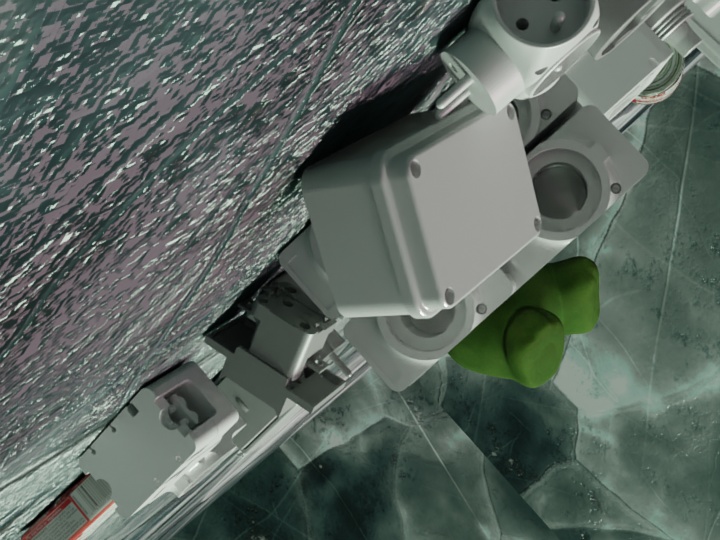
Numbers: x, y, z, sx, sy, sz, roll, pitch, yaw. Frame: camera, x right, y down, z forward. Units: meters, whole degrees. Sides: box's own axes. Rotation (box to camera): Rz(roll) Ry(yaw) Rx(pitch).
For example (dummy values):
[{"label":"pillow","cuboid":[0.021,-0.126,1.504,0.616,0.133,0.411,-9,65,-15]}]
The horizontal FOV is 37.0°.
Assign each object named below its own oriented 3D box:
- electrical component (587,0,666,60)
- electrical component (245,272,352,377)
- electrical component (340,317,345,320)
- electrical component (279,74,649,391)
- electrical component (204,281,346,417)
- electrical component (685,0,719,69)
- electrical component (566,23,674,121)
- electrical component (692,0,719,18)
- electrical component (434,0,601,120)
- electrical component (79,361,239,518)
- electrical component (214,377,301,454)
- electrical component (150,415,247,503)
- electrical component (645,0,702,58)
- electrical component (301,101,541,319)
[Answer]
[{"label":"electrical component","cuboid":[0.118,-0.138,0.519,0.055,0.047,0.055,-41,174,-5]},{"label":"electrical component","cuboid":[-0.035,0.046,0.707,0.047,0.075,0.083,-36,172,-44]},{"label":"electrical component","cuboid":[0.000,0.000,0.775,0.064,0.042,0.081,-36,172,-21]},{"label":"electrical component","cuboid":[0.058,-0.031,0.611,0.186,0.105,0.060,-43,174,8]},{"label":"electrical component","cuboid":[-0.047,0.046,0.648,0.042,0.081,0.063,-34,152,-58]},{"label":"electrical component","cuboid":[0.324,-0.219,0.959,0.056,0.108,0.109,-47,172,22]},{"label":"electrical component","cuboid":[0.172,-0.142,0.784,0.078,0.057,0.113,-42,174,2]},{"label":"electrical component","cuboid":[0.260,-0.222,0.777,0.057,0.058,0.078,-42,175,25]},{"label":"electrical component","cuboid":[0.064,-0.096,0.480,0.079,0.044,0.077,-42,174,-3]},{"label":"electrical component","cuboid":[-0.125,0.106,0.681,0.089,0.050,0.056,-45,173,31]},{"label":"electrical component","cuboid":[-0.075,0.092,0.854,0.096,0.061,0.061,-46,173,33]},{"label":"electrical component","cuboid":[-0.127,0.123,0.771,0.050,0.055,0.089,-45,173,24]},{"label":"electrical component","cuboid":[0.221,-0.182,0.781,0.043,0.062,0.043,-41,174,-5]},{"label":"electrical component","cuboid":[0.034,-0.031,0.513,0.057,0.078,0.113,-5,-161,37]}]
